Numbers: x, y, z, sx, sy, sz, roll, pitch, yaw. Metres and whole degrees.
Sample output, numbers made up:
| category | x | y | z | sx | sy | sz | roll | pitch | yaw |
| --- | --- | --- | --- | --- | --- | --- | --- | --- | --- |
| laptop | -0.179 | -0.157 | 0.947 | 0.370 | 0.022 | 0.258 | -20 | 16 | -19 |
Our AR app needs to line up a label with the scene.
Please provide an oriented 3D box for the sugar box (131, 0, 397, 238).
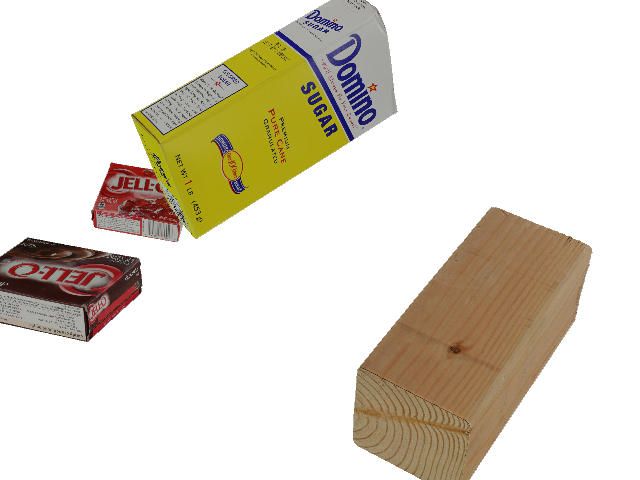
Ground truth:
| category | x | y | z | sx | sy | sz | roll | pitch | yaw |
| --- | --- | --- | --- | --- | --- | --- | --- | --- | --- |
| sugar box | -0.031 | -0.085 | 0.717 | 0.176 | 0.093 | 0.048 | -32 | 51 | -14 |

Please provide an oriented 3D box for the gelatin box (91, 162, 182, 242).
| category | x | y | z | sx | sy | sz | roll | pitch | yaw |
| --- | --- | --- | --- | --- | --- | --- | --- | --- | --- |
| gelatin box | -0.179 | -0.040 | 1.082 | 0.089 | 0.073 | 0.030 | 10 | -45 | 0 |

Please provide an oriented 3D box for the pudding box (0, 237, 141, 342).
| category | x | y | z | sx | sy | sz | roll | pitch | yaw |
| --- | --- | --- | --- | --- | --- | --- | --- | --- | --- |
| pudding box | -0.216 | 0.038 | 0.872 | 0.114 | 0.039 | 0.090 | 8 | 25 | 18 |

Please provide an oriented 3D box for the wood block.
| category | x | y | z | sx | sy | sz | roll | pitch | yaw |
| --- | --- | --- | --- | --- | --- | --- | --- | --- | --- |
| wood block | 0.117 | 0.077 | 0.808 | 0.091 | 0.090 | 0.205 | 25 | 48 | 24 |
